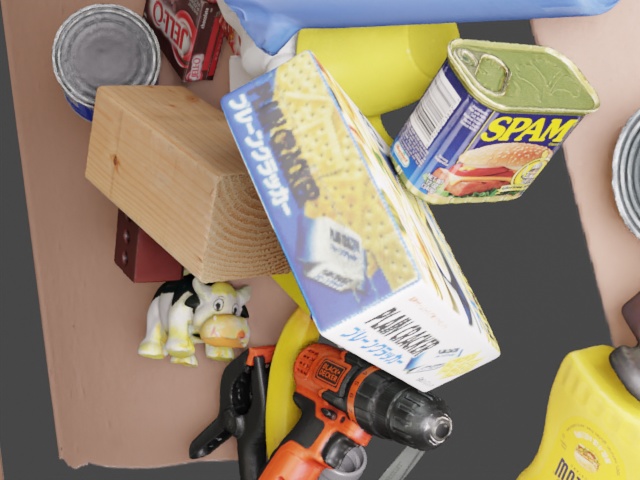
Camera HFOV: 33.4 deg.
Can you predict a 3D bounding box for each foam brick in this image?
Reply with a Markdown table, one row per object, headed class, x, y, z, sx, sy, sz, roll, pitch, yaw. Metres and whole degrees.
| class | x | y | z | sx | sy | sz | roll | pitch | yaw |
| --- | --- | --- | --- | --- | --- | --- | --- | --- | --- |
| foam brick | -0.158 | -0.005 | 0.997 | 0.053 | 0.051 | 0.078 | 36 | 125 | 49 |

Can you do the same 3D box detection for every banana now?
| class | x | y | z | sx | sy | sz | roll | pitch | yaw |
| --- | --- | --- | --- | --- | --- | --- | --- | --- | --- |
| banana | -0.020 | 0.146 | 0.923 | 0.070 | 0.037 | 0.198 | 9 | 101 | 54 |

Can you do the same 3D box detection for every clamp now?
| class | x | y | z | sx | sy | sz | roll | pitch | yaw |
| --- | --- | --- | --- | --- | --- | --- | --- | --- | --- |
| clamp | -0.078 | 0.171 | 1.011 | 0.120 | 0.039 | 0.171 | 24 | 109 | 40 |

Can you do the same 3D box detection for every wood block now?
| class | x | y | z | sx | sy | sz | roll | pitch | yaw |
| --- | --- | --- | --- | --- | --- | --- | --- | --- | --- |
| wood block | -0.107 | -0.053 | 0.885 | 0.206 | 0.090 | 0.091 | 37 | 122 | 44 |

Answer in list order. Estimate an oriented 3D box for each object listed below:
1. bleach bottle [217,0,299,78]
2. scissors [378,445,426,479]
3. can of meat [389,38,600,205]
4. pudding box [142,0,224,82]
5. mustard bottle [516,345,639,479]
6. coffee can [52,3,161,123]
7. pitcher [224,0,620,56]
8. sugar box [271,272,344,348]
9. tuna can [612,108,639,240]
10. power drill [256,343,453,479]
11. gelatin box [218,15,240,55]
| class | x | y | z | sx | sy | sz | roll | pitch | yaw |
| --- | --- | --- | --- | --- | --- | --- | --- | --- | --- |
| bleach bottle | -0.048 | -0.208 | 0.830 | 0.103 | 0.068 | 0.251 | -35 | 51 | 33 |
| scissors | 0.026 | 0.197 | 0.838 | 0.096 | 0.016 | 0.202 | 22 | 121 | 12 |
| can of meat | 0.101 | -0.068 | 0.638 | 0.084 | 0.101 | 0.057 | -57 | 49 | 40 |
| pudding box | -0.131 | -0.222 | 1.039 | 0.114 | 0.039 | 0.090 | 56 | 139 | 38 |
| mustard bottle | 0.157 | 0.164 | 0.631 | 0.096 | 0.058 | 0.192 | 43 | 129 | 41 |
| coffee can | -0.212 | -0.172 | 1.073 | 0.140 | 0.102 | 0.103 | 178 | 87 | -80 |
| pitcher | 0.060 | -0.198 | 0.625 | 0.243 | 0.144 | 0.149 | 9 | 130 | 36 |
| sugar box | -0.006 | 0.001 | 0.871 | 0.176 | 0.048 | 0.093 | 45 | 130 | 47 |
| tuna can | 0.197 | -0.035 | 0.561 | 0.086 | 0.033 | 0.086 | 12 | 104 | 56 |
| power drill | 0.004 | 0.174 | 0.793 | 0.187 | 0.057 | 0.185 | -57 | 27 | -9 |
| gelatin box | -0.052 | -0.197 | 0.929 | 0.089 | 0.030 | 0.073 | -57 | 49 | 44 |
